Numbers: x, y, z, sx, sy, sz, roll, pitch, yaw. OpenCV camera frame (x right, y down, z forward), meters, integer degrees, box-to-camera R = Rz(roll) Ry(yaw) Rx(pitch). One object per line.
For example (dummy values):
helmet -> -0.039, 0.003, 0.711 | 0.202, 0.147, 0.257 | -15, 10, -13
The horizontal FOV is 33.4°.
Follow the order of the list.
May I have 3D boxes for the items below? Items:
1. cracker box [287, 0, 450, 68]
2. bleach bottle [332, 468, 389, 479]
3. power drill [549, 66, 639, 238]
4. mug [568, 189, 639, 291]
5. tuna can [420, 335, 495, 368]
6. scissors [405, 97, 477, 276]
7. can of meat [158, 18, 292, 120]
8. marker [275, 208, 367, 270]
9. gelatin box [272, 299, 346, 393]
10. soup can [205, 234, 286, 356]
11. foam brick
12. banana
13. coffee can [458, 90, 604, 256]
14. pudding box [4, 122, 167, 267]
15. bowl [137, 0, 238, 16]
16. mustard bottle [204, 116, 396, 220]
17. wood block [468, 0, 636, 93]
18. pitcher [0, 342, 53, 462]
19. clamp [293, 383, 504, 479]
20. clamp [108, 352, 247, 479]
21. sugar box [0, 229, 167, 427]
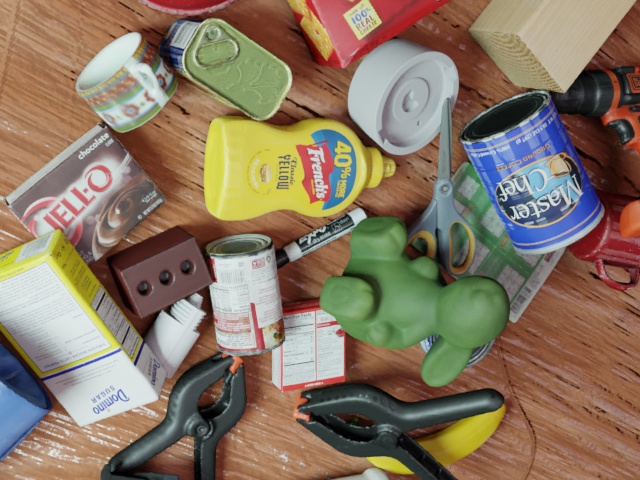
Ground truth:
cracker box -> 0.031, -0.292, 0.986 | 0.164, 0.072, 0.213 | -33, 115, -15
bleach bottle -> -0.047, 0.300, 1.106 | 0.250, 0.068, 0.103 | -1, 119, -25
power drill -> 0.335, -0.099, 1.149 | 0.184, 0.057, 0.188 | -7, 74, -24
mug -> 0.330, 0.000, 1.196 | 0.081, 0.093, 0.117 | 9, 72, -23
tuna can -> 0.150, 0.096, 1.170 | 0.086, 0.034, 0.086 | -7, 106, -24
scissors -> 0.110, -0.041, 1.094 | 0.096, 0.016, 0.201 | -21, 121, -5
can of meat -> -0.088, -0.156, 0.956 | 0.102, 0.084, 0.057 | 30, 89, -30
marker -> -0.007, 0.001, 1.075 | 0.121, 0.020, 0.020 | -28, 114, -17
gelatin box -> -0.012, 0.106, 1.095 | 0.073, 0.030, 0.089 | -7, 106, -23
soup can -> -0.072, 0.052, 1.028 | 0.068, 0.069, 0.102 | -14, 108, -23
foam brick -> -0.150, 0.029, 0.993 | 0.078, 0.051, 0.053 | -27, 114, -18
banana -> 0.125, 0.224, 1.189 | 0.197, 0.037, 0.070 | -3, 106, -26
coffee can -> 0.220, -0.070, 1.109 | 0.102, 0.103, 0.140 | -35, 108, -14
pudding box -> -0.209, -0.036, 0.954 | 0.113, 0.039, 0.090 | -42, 118, -10
bowl -> -0.115, -0.262, 0.896 | 0.162, 0.055, 0.162 | -1, 115, -2
mustard bottle -> -0.014, -0.070, 1.031 | 0.191, 0.058, 0.096 | -2, 104, -26
wood block -> 0.262, -0.262, 1.098 | 0.090, 0.090, 0.206 | 41, 83, -29
pitcher -> -0.349, 0.185, 0.903 | 0.149, 0.145, 0.243 | 45, 86, -16
clamp -> 0.079, 0.188, 1.100 | 0.210, 0.036, 0.165 | 19, 127, -1
clamp -> -0.118, 0.190, 1.060 | 0.120, 0.039, 0.171 | 37, 93, -36
sugar box -> -0.223, 0.082, 0.954 | 0.093, 0.048, 0.176 | -20, 120, 20
